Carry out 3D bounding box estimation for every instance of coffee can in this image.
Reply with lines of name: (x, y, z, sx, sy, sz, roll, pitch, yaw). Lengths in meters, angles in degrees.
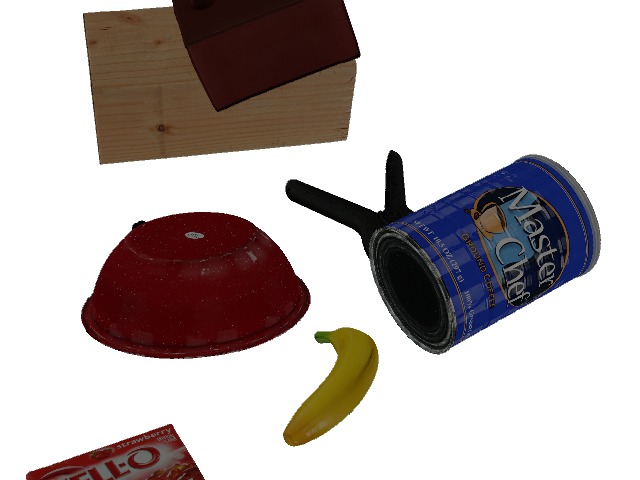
coffee can: (0.122, 0.009, 0.800, 0.140, 0.103, 0.103, -26, 10, -22)

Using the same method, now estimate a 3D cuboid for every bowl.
bowl: (-0.088, 0.021, 0.745, 0.162, 0.055, 0.162, -2, 22, 0)

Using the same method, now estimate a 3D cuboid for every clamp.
clamp: (0.066, -0.019, 1.226, 0.164, 0.210, 0.036, -13, -38, -26)

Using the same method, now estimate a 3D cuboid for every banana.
banana: (0.017, 0.123, 0.950, 0.070, 0.037, 0.197, -27, 13, 17)

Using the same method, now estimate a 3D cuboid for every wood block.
wood block: (-0.083, -0.132, 0.872, 0.206, 0.090, 0.091, -6, -37, -11)

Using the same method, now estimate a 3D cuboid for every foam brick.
foam brick: (-0.028, -0.109, 0.516, 0.078, 0.053, 0.051, -21, -32, 5)

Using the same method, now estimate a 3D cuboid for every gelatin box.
gelatin box: (-0.110, 0.143, 0.589, 0.089, 0.030, 0.073, -16, 28, -20)

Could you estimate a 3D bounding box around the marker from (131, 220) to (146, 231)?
marker: (-0.184, 0.031, 1.060, 0.020, 0.121, 0.020, 10, 34, -7)
